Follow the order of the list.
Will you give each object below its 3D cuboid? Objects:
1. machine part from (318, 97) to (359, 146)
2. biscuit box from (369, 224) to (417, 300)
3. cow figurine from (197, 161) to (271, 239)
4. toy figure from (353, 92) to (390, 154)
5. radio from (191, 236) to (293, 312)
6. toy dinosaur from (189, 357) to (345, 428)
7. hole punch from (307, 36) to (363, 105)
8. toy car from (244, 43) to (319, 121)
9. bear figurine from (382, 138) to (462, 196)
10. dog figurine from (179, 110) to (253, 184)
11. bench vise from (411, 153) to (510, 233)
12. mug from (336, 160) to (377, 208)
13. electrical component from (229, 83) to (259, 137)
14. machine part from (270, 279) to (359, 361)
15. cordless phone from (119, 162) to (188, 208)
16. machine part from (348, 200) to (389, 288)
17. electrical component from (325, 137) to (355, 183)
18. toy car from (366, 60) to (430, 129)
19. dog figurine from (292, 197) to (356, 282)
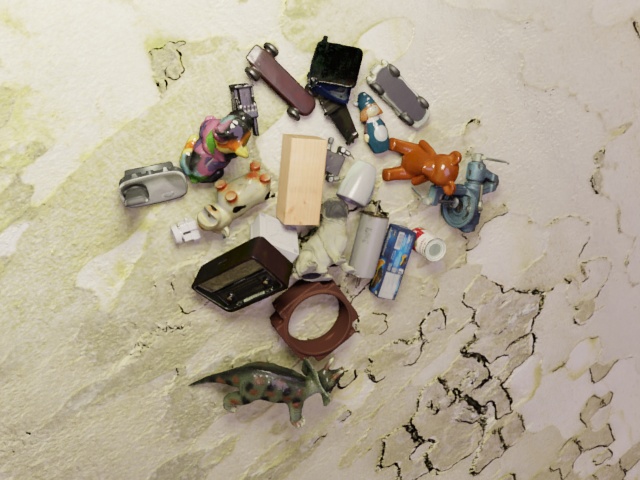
[{"bbox_3d":[0.053,-0.298,1.313,0.084,0.039,0.138,-39,117,-23],"label":"machine part"},{"bbox_3d":[0.198,0.059,1.469,0.059,0.063,0.202,12,102,-22],"label":"biscuit box"},{"bbox_3d":[-0.203,-0.086,1.261,0.195,0.086,0.127,-35,151,-21],"label":"cow figurine"},{"bbox_3d":[0.133,-0.294,1.339,0.064,0.058,0.154,-42,120,-43],"label":"toy figure"},{"bbox_3d":[-0.181,0.087,1.267,0.230,0.073,0.131,-25,126,36],"label":"radio"},{"bbox_3d":[-0.126,0.367,1.379,0.405,0.131,0.192,11,124,-12],"label":"toy dinosaur"},{"bbox_3d":[0.033,-0.387,1.249,0.116,0.092,0.142,14,77,2],"label":"hole punch"},{"bbox_3d":[-0.089,-0.363,1.237,0.202,0.053,0.089,38,87,-30],"label":"toy car"},{"bbox_3d":[0.255,-0.182,1.340,0.132,0.196,0.120,1,109,-19],"label":"bear figurine"},{"bbox_3d":[-0.219,-0.195,1.153,0.108,0.219,0.191,36,91,-22],"label":"dog figurine"},{"bbox_3d":[0.373,-0.126,1.437,0.240,0.129,0.223,-3,118,-32],"label":"bench vise"},{"bbox_3d":[0.107,-0.141,1.367,0.109,0.081,0.107,24,90,-43],"label":"mug"},{"bbox_3d":[-0.171,-0.294,1.220,0.048,0.075,0.119,-11,113,-17],"label":"electrical component"},{"bbox_3d":[-0.014,0.206,1.428,0.201,0.087,0.200,-38,115,-6],"label":"machine part"},{"bbox_3d":[-0.356,-0.109,1.150,0.147,0.184,0.088,-14,107,-15],"label":"cordless phone"},{"bbox_3d":[0.127,0.013,1.420,0.079,0.079,0.243,9,105,-22],"label":"machine part"},{"bbox_3d":[0.035,-0.194,1.339,0.078,0.045,0.102,26,97,-26],"label":"electrical component"},{"bbox_3d":[0.197,-0.361,1.340,0.201,0.056,0.073,39,97,-24],"label":"toy car"},{"bbox_3d":[0.000,-0.003,1.358,0.172,0.190,0.121,-12,155,5],"label":"dog figurine"}]
